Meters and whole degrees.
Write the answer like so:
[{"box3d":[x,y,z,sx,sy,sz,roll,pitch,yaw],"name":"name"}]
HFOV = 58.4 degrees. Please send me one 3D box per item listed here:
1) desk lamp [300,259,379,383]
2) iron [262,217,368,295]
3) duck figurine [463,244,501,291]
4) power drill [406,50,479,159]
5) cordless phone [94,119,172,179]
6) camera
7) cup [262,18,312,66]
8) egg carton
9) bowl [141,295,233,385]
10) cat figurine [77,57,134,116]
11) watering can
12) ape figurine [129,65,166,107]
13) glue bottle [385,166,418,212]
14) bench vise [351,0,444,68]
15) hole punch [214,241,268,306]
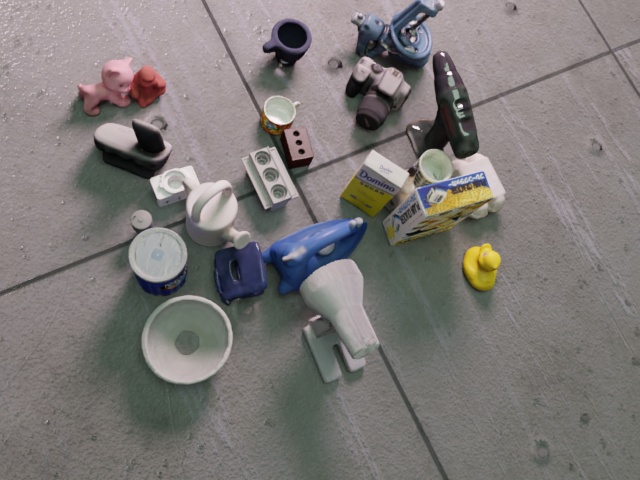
[{"box3d":[0.040,0.157,1.102,0.118,0.213,0.203,-20,79,-17],"name":"desk lamp"},{"box3d":[0.011,0.004,1.178,0.259,0.141,0.118,-30,82,-19],"name":"iron"},{"box3d":[0.370,0.058,1.275,0.077,0.086,0.104,-4,75,-14],"name":"duck figurine"},{"box3d":[0.271,-0.274,1.283,0.076,0.208,0.229,-18,79,-17],"name":"power drill"},{"box3d":[-0.371,-0.207,1.128,0.148,0.185,0.094,17,71,-7],"name":"cordless phone"},{"box3d":[0.125,-0.335,1.325,0.143,0.100,0.137,30,70,-3],"name":"camera"},{"box3d":[-0.082,-0.437,1.309,0.118,0.095,0.091,-28,82,-19],"name":"cup"},{"box3d":[0.363,-0.126,1.336,0.107,0.069,0.150,-22,80,-18],"name":"egg carton"},{"box3d":[-0.253,0.194,1.098,0.167,0.074,0.167,4,73,-12],"name":"bowl"},{"box3d":[-0.438,-0.325,1.182,0.128,0.117,0.067,-25,81,-18],"name":"cat figurine"},{"box3d":[-0.205,-0.056,1.118,0.173,0.194,0.101,27,70,-4],"name":"watering can"},{"box3d":[-0.366,-0.336,1.216,0.078,0.092,0.076,-2,75,-13],"name":"ape figurine"},{"box3d":[0.175,-0.120,1.235,0.037,0.173,0.078,-24,80,-18],"name":"glue bottle"},{"box3d":[0.182,-0.485,1.317,0.208,0.219,0.121,-2,75,-13],"name":"bench vise"},{"box3d":[-0.161,0.067,1.147,0.101,0.091,0.108,-10,77,-15],"name":"hole punch"}]
